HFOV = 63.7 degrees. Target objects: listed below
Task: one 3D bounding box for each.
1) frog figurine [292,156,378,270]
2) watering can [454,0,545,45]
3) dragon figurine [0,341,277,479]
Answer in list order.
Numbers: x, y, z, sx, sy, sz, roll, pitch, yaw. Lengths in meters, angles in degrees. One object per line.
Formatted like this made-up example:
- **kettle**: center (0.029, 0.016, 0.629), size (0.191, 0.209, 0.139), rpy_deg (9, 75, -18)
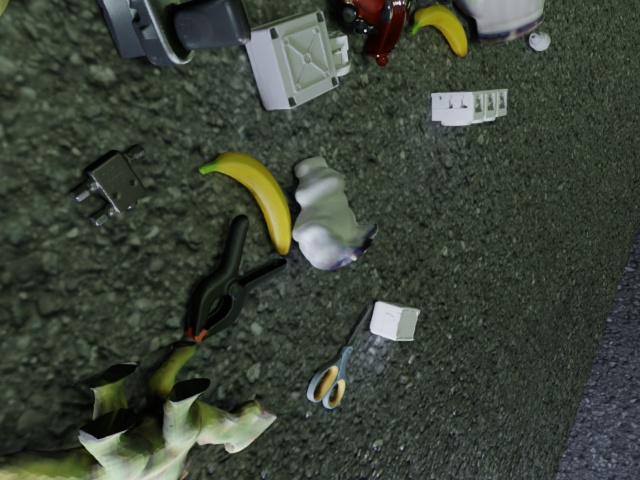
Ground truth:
- **frog figurine**: center (0.002, -0.039, 0.773), size (0.120, 0.159, 0.140), rpy_deg (-41, 2, 44)
- **watering can**: center (0.419, -0.534, 1.045), size (0.349, 0.219, 0.106), rpy_deg (-25, 36, -10)
- **dragon figurine**: center (-0.216, 0.269, 0.590), size (0.123, 0.239, 0.414), rpy_deg (21, 28, 40)
